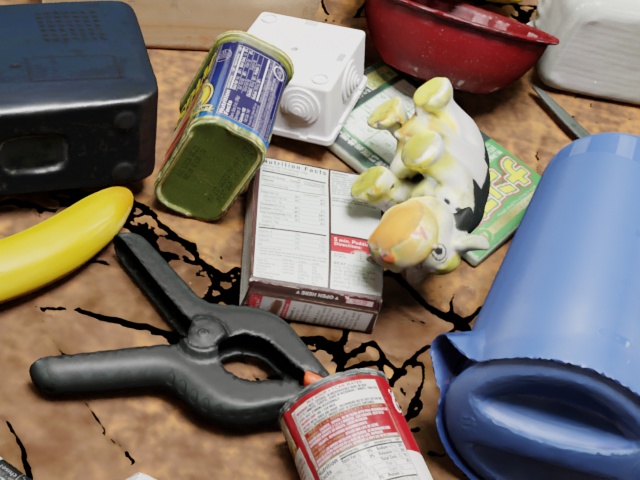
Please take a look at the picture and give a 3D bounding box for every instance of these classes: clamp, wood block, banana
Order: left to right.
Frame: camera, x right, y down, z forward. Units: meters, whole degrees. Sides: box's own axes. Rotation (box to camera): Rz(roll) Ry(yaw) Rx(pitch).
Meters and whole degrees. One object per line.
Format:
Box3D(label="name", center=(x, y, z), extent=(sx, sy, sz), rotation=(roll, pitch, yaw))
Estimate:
Box3D(label="banana", center=(-0.198, 0.009, 0.645), extent=(0.197, 0.037, 0.070), rotation=(-14, 55, -25))
Box3D(label="wood block", center=(-0.108, -0.208, 0.819), extent=(0.205, 0.090, 0.091), rotation=(0, 52, -15))
Box3D(label="clamp", center=(-0.073, 0.056, 0.637), extent=(0.171, 0.039, 0.120), rotation=(15, 56, -1))

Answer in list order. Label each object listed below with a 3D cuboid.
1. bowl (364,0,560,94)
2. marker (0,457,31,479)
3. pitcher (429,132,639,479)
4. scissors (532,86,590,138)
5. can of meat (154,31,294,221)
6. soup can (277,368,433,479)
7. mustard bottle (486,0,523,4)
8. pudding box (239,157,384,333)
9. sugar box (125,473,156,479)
Box3D(label="bowl", center=(0.099, -0.153, 0.826), extent=(0.162, 0.055, 0.162), rotation=(15, 17, -5))
Box3D(label="marker", center=(-0.136, 0.147, 0.556), extent=(0.121, 0.020, 0.020), rotation=(31, 50, 12))
Box3D(label="pitcher", center=(0.175, 0.047, 0.660), extent=(0.145, 0.149, 0.242), rotation=(-3, 37, 29))
Box3D(label="scissors", center=(0.250, -0.055, 0.834), extent=(0.096, 0.016, 0.202), rotation=(-8, 53, -23))
Box3D(label="can of meat", center=(-0.065, -0.072, 0.707), extent=(0.057, 0.102, 0.084), rotation=(24, 49, -15))
Box3D(label="soup can", center=(0.025, 0.131, 0.581), extent=(0.068, 0.069, 0.102), rotation=(-10, 54, -22))
Box3D(label="mustard bottle", center=(0.093, -0.236, 0.872), extent=(0.096, 0.058, 0.191), rotation=(42, 29, 29))
Box3D(label="pudding box", center=(-0.004, 0.001, 0.703), extent=(0.090, 0.039, 0.113), rotation=(9, 47, -9))
Box3D(label="sugar box", center=(-0.075, 0.206, 0.483), extent=(0.093, 0.048, 0.176), rotation=(36, 39, -28))
